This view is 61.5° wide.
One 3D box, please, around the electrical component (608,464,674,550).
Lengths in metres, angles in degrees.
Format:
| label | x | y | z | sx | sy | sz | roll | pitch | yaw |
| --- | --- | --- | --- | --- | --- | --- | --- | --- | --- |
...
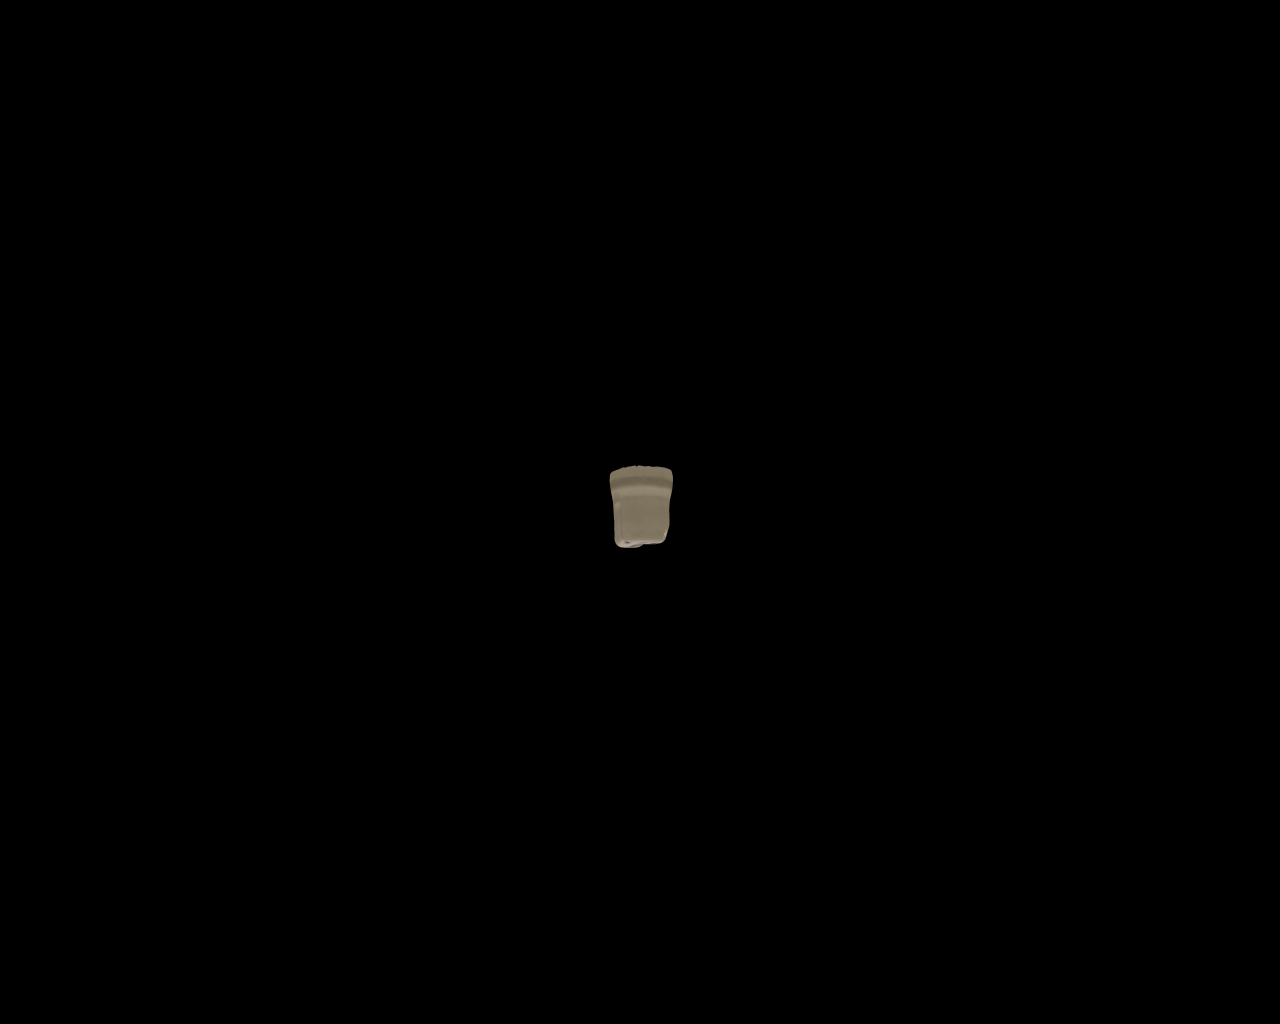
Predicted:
| label | x | y | z | sx | sy | sz | roll | pitch | yaw |
| --- | --- | --- | --- | --- | --- | --- | --- | --- | --- |
| electrical component | 0.001 | -0.003 | 0.650 | 0.040 | 0.046 | 0.040 | 0 | -12 | 0 |
